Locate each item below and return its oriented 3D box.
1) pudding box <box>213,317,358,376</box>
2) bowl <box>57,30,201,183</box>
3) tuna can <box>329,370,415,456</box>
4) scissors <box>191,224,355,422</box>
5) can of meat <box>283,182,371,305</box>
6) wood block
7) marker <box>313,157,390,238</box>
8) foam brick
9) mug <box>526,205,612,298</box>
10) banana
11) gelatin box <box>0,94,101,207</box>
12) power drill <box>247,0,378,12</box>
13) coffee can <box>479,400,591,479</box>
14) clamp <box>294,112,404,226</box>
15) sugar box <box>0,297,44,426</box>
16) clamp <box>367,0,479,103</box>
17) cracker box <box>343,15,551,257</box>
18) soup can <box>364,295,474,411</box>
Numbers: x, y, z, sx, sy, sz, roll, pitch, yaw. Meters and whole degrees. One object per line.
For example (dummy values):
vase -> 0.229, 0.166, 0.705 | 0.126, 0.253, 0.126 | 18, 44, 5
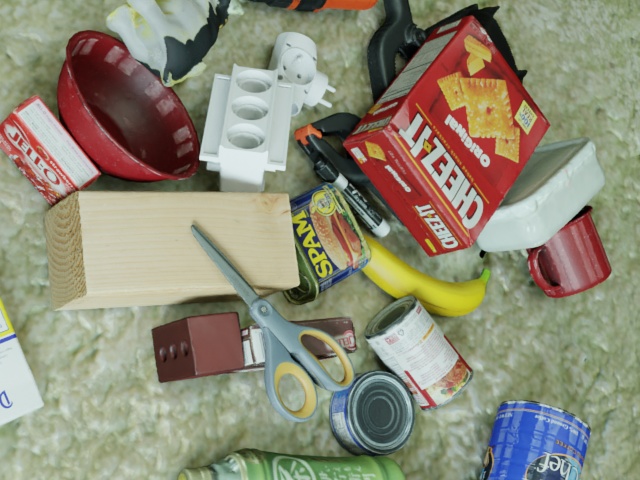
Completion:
pudding box -> -0.035, 0.100, 1.003 | 0.113, 0.090, 0.039 | -1, 76, -32
bowl -> -0.182, -0.108, 0.961 | 0.162, 0.055, 0.162 | 43, 25, -26
tuna can -> 0.053, 0.175, 1.074 | 0.086, 0.034, 0.086 | 9, 73, -30
scissors -> -0.055, 0.081, 0.931 | 0.201, 0.016, 0.096 | 38, 60, -16
can of meat -> -0.007, 0.001, 1.068 | 0.083, 0.058, 0.102 | -28, 93, -37
wood block -> -0.133, 0.009, 0.965 | 0.205, 0.090, 0.091 | -1, 78, -33
marker -> 0.032, -0.045, 1.108 | 0.121, 0.020, 0.020 | 45, 57, -34
foam brick -> -0.110, 0.098, 0.963 | 0.051, 0.078, 0.053 | -3, 79, -34
mug -> 0.277, 0.019, 1.223 | 0.117, 0.093, 0.081 | -30, 99, -45
banana -> 0.108, 0.044, 1.145 | 0.197, 0.037, 0.069 | 17, 44, -30
gelatin box -> -0.240, -0.075, 0.929 | 0.089, 0.073, 0.030 | 52, 58, -11
power drill -> -0.029, -0.336, 1.144 | 0.184, 0.057, 0.187 | -2, 80, -29
coffee can -> 0.218, 0.253, 1.117 | 0.102, 0.103, 0.140 | 32, 62, -22
clamp -> 0.051, -0.079, 1.138 | 0.171, 0.039, 0.120 | 7, 69, -30
sugar box -> -0.303, 0.073, 0.868 | 0.093, 0.048, 0.176 | -21, 93, -35
clamp -> 0.110, -0.227, 1.214 | 0.164, 0.036, 0.210 | 22, 69, -33
cracker box -> 0.143, -0.114, 1.148 | 0.164, 0.072, 0.213 | 51, 54, -19
soup can -> 0.101, 0.117, 1.100 | 0.102, 0.069, 0.068 | 52, 57, -10
